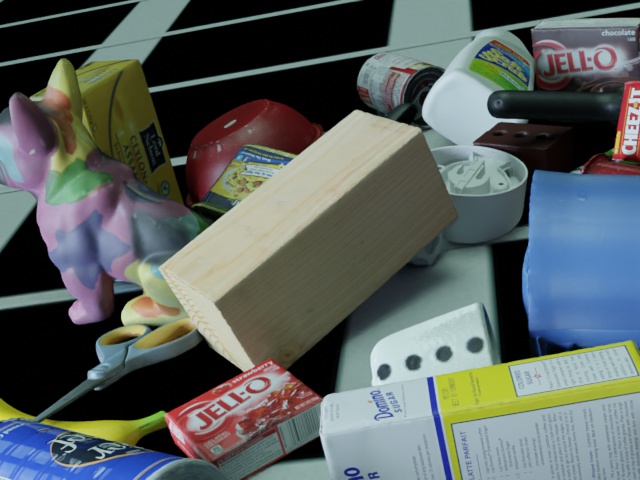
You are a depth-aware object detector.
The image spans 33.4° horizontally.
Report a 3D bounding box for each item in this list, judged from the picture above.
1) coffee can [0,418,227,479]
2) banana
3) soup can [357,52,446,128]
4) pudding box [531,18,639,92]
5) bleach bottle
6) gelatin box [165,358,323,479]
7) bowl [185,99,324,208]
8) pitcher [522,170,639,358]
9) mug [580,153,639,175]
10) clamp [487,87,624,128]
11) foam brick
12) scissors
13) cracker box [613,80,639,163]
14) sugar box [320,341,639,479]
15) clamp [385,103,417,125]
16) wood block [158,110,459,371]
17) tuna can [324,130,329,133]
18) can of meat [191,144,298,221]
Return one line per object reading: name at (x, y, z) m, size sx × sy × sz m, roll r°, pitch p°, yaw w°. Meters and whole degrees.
coffee can at (-0.131, 0.162, 0.599) m, size 0.141 × 0.103 × 0.102 m, roll 5°, pitch 32°, yaw 33°
banana at (-0.203, 0.137, 0.763) m, size 0.198 × 0.037 × 0.069 m, roll 4°, pitch 14°, yaw 29°
soup can at (0.093, -0.167, 1.175) m, size 0.068 × 0.068 × 0.102 m, roll -24°, pitch 28°, yaw -20°
pudding box at (0.276, -0.179, 1.087) m, size 0.114 × 0.090 × 0.039 m, roll 4°, pitch 30°, yaw 30°
bleach bottle at (0.176, -0.172, 1.122) m, size 0.102 × 0.068 × 0.250 m, roll 33°, pitch 31°, yaw -4°
gelatin box at (-0.049, 0.122, 0.720) m, size 0.089 × 0.030 × 0.073 m, roll -26°, pitch 29°, yaw -23°
bowl at (-0.079, -0.097, 1.092) m, size 0.162 × 0.055 × 0.162 m, roll -25°, pitch 22°, yaw 11°
pitcher at (0.248, 0.030, 0.658) m, size 0.243 × 0.149 × 0.145 m, roll 1°, pitch 2°, yaw 16°
mug at (0.243, -0.011, 0.793) m, size 0.082 × 0.093 × 0.117 m, roll 13°, pitch 0°, yaw 34°
clamp at (0.260, -0.116, 0.931) m, size 0.210 × 0.036 × 0.164 m, roll 5°, pitch 8°, yaw 37°
foam brick at (0.185, -0.073, 0.966) m, size 0.078 × 0.051 × 0.052 m, roll 10°, pitch 34°, yaw 39°
scissors at (-0.170, 0.098, 0.802) m, size 0.096 × 0.016 × 0.201 m, roll 0°, pitch 17°, yaw 41°
cracker box at (0.342, -0.076, 0.761) m, size 0.164 × 0.072 × 0.214 m, roll 6°, pitch 5°, yaw -20°
sugar box at (0.094, 0.117, 0.590) m, size 0.176 × 0.093 × 0.048 m, roll -9°, pitch 25°, yaw 8°
clamp at (0.035, -0.069, 1.012) m, size 0.171 × 0.039 × 0.120 m, roll -11°, pitch 48°, yaw 2°
wood block at (-0.006, 0.001, 0.818) m, size 0.206 × 0.090 × 0.090 m, roll -40°, pitch 35°, yaw -18°
tuna can at (0.026, -0.085, 1.085) m, size 0.086 × 0.034 × 0.086 m, roll -11°, pitch 27°, yaw 5°
can of meat at (-0.049, -0.034, 0.952) m, size 0.102 × 0.057 × 0.083 m, roll 18°, pitch 60°, yaw 29°
